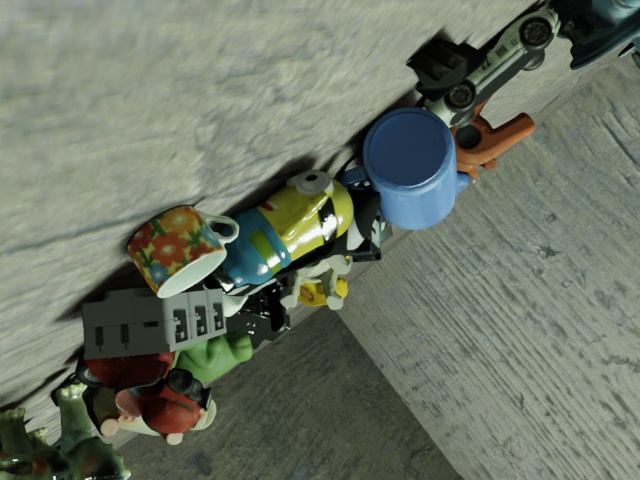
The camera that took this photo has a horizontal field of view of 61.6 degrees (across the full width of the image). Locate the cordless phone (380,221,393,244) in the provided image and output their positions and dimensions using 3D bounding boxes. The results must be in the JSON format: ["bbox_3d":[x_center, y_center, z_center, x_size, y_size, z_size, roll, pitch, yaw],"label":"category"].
[{"bbox_3d":[0.100,-0.064,1.006,0.146,0.089,0.184,-31,158,-31],"label":"cordless phone"}]

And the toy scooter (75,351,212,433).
[{"bbox_3d":[-0.201,0.178,0.675,0.135,0.183,0.075,-28,-145,29],"label":"toy scooter"}]

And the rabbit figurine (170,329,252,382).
[{"bbox_3d":[-0.197,0.136,0.786,0.159,0.121,0.170,-28,151,-15],"label":"rabbit figurine"}]

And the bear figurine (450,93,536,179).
[{"bbox_3d":[0.252,-0.168,0.873,0.132,0.120,0.196,-43,172,13],"label":"bear figurine"}]

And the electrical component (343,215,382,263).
[{"bbox_3d":[0.054,-0.012,0.754,0.048,0.074,0.119,-4,171,19],"label":"electrical component"}]

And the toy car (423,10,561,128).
[{"bbox_3d":[0.222,-0.217,0.695,0.202,0.056,0.073,-40,165,8],"label":"toy car"}]

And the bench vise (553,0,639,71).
[{"bbox_3d":[0.383,-0.247,0.639,0.129,0.240,0.224,-39,-172,-12],"label":"bench vise"}]

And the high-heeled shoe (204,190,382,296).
[{"bbox_3d":[-0.043,0.003,0.686,0.145,0.086,0.248,-9,158,-42],"label":"high-heeled shoe"}]

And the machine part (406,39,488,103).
[{"bbox_3d":[0.137,-0.185,0.583,0.084,0.039,0.139,-32,176,24],"label":"machine part"}]

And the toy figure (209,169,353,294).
[{"bbox_3d":[-0.046,-0.008,0.603,0.180,0.082,0.089,-39,142,-9],"label":"toy figure"}]

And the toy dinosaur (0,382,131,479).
[{"bbox_3d":[-0.351,0.316,0.684,0.131,0.192,0.404,-9,153,-39],"label":"toy dinosaur"}]

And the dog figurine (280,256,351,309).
[{"bbox_3d":[-0.005,-0.002,0.883,0.191,0.121,0.172,-78,177,-53],"label":"dog figurine"}]

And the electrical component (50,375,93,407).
[{"bbox_3d":[-0.346,0.210,0.761,0.094,0.021,0.063,-41,171,27],"label":"electrical component"}]

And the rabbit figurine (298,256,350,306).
[{"bbox_3d":[0.012,0.052,1.100,0.173,0.122,0.162,-54,-177,-27],"label":"rabbit figurine"}]

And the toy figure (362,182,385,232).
[{"bbox_3d":[0.084,-0.054,0.918,0.064,0.058,0.154,-13,132,-35],"label":"toy figure"}]

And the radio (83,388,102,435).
[{"bbox_3d":[-0.297,0.239,0.942,0.229,0.073,0.131,-30,169,-38],"label":"radio"}]

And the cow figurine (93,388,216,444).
[{"bbox_3d":[-0.247,0.253,0.818,0.127,0.194,0.085,14,-98,53],"label":"cow figurine"}]

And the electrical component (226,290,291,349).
[{"bbox_3d":[-0.122,0.140,0.960,0.134,0.058,0.115,20,136,-28],"label":"electrical component"}]
